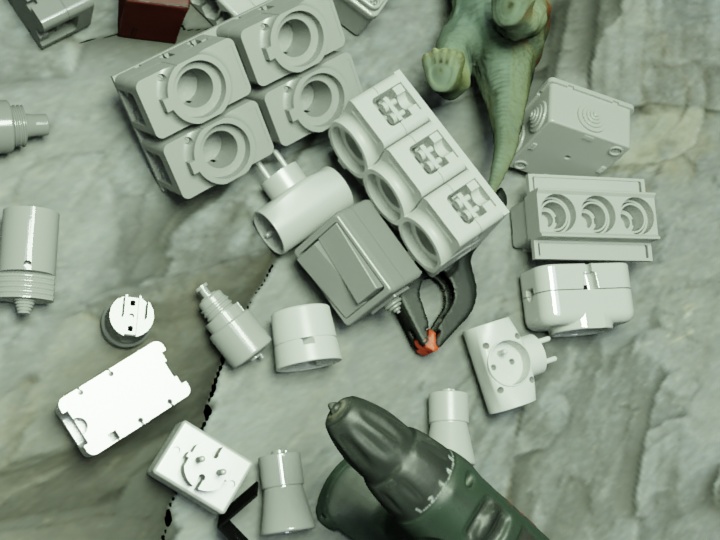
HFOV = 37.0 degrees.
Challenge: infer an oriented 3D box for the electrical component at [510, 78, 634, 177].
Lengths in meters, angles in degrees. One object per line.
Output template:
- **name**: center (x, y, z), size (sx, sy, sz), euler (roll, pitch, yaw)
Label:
- **electrical component**: center (0.192, -0.122, 0.991), size (0.100, 0.099, 0.048), euler (16, 61, -15)

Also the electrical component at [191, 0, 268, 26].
- **electrical component**: center (-0.105, -0.253, 0.945), size (0.066, 0.047, 0.076), euler (44, 69, -5)

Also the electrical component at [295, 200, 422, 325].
- **electrical component**: center (0.000, 0.000, 0.902), size (0.096, 0.062, 0.061), euler (54, 36, 5)

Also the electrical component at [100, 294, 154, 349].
- **electrical component**: center (-0.184, 0.040, 0.854), size (0.040, 0.046, 0.040), euler (4, 77, -18)

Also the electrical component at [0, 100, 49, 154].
- **electrical component**: center (-0.281, -0.114, 0.857), size (0.062, 0.048, 0.048), euler (-8, 81, -27)

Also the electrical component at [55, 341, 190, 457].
- **electrical component**: center (-0.185, 0.101, 0.835), size (0.089, 0.056, 0.050), euler (-32, 90, -22)

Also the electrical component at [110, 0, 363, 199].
- **electrical component**: center (-0.095, -0.149, 0.895), size (0.186, 0.060, 0.105), euler (-32, 119, -22)

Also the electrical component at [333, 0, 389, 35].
- **electrical component**: center (-0.009, -0.292, 0.981), size (0.109, 0.056, 0.108), euler (36, 70, -8)

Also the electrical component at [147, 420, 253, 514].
- **electrical component**: center (-0.121, 0.153, 0.835), size (0.066, 0.077, 0.047), euler (34, 70, -9)

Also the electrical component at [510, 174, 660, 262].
- **electrical component**: center (0.206, -0.044, 0.997), size (0.121, 0.063, 0.078), euler (1, 78, -19)

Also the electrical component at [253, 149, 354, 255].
- **electrical component**: center (-0.059, -0.066, 0.922), size (0.077, 0.043, 0.079), euler (-35, 91, -22)

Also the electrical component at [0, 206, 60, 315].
- **electrical component**: center (-0.260, -0.006, 0.840), size (0.043, 0.043, 0.081), euler (5, 77, -18)

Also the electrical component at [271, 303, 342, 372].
- **electrical component**: center (-0.046, 0.056, 0.894), size (0.055, 0.055, 0.047), euler (-6, 77, -20)

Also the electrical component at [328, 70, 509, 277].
- **electrical component**: center (0.043, -0.076, 0.903), size (0.062, 0.089, 0.150), euler (-34, 82, -20)

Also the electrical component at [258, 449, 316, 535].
- **electrical component**: center (-0.062, 0.179, 0.870), size (0.044, 0.044, 0.065), euler (-3, 74, -19)

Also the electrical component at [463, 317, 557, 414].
- **electrical component**: center (0.139, 0.080, 0.957), size (0.079, 0.044, 0.077), euler (-15, 84, -21)

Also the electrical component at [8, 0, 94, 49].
- **electrical component**: center (-0.262, -0.239, 0.887), size (0.056, 0.050, 0.089), euler (-34, 90, -22)

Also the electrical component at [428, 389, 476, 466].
- **electrical component**: center (0.077, 0.135, 0.926), size (0.044, 0.044, 0.065), euler (6, 71, -18)

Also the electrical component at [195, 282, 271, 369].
- **electrical component**: center (-0.107, 0.044, 0.883), size (0.040, 0.040, 0.078), euler (-38, 92, -22)

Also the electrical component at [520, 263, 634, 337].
- **electrical component**: center (0.199, 0.028, 0.984), size (0.095, 0.054, 0.059), euler (-1, 79, -19)
